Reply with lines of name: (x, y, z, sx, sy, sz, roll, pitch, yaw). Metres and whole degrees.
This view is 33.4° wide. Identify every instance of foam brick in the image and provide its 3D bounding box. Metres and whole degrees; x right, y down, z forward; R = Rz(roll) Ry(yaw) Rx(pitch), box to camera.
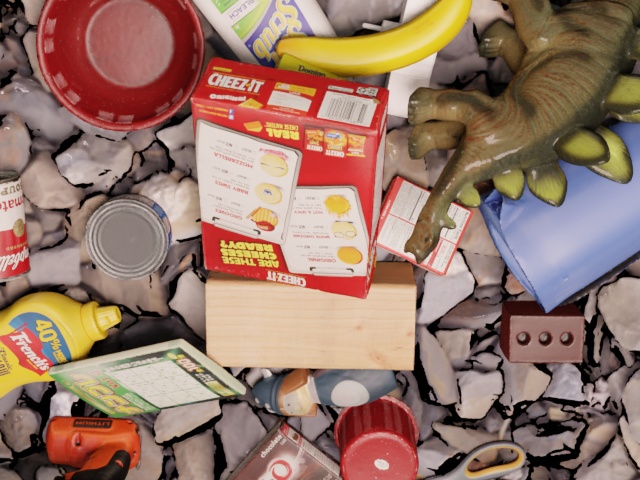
foam brick: (0.229, 0.095, 1.105, 0.078, 0.051, 0.053, -1, 104, 1)

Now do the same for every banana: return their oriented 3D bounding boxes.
banana: (0.060, -0.189, 0.984, 0.198, 0.037, 0.069, -23, 98, 6)

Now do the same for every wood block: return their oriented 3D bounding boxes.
wood block: (-0.009, 0.073, 1.084, 0.206, 0.091, 0.090, 1, 105, 1)

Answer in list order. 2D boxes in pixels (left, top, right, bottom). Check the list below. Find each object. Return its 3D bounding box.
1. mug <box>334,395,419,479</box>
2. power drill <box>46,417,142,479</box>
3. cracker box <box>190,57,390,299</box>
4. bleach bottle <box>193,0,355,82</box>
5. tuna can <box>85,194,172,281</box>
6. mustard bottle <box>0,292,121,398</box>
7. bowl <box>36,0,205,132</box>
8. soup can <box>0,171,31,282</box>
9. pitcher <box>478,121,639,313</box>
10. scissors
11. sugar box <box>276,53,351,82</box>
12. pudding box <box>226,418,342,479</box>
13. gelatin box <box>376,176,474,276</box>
mug: (0.062, 0.233, 1.130, 0.093, 0.081, 0.117, -2, 105, 1)
power drill: (-0.262, 0.243, 1.085, 0.184, 0.187, 0.057, 5, 106, -2)
cracker box: (-0.026, -0.053, 0.973, 0.164, 0.072, 0.214, 11, 137, 9)
bleach bottle: (-0.024, -0.191, 1.029, 0.103, 0.068, 0.250, -39, 104, 10)
tuna can: (-0.196, -0.004, 1.096, 0.086, 0.033, 0.086, 0, 105, 1)
mustard bottle: (-0.299, 0.106, 1.114, 0.191, 0.058, 0.096, -18, 111, 5)
bowl: (-0.189, -0.189, 1.034, 0.162, 0.055, 0.162, 0, 105, 1)
soup can: (-0.332, -0.014, 1.078, 0.068, 0.068, 0.102, -1, 105, 1)
pitcher: (0.286, -0.038, 1.039, 0.243, 0.149, 0.145, -31, 87, 5)
scissors: (0.138, 0.285, 1.177, 0.202, 0.016, 0.096, -26, 103, 8)
sugar box: (-0.025, -0.087, 1.024, 0.093, 0.048, 0.176, 24, 138, -5)
pudding box: (-0.044, 0.265, 1.163, 0.090, 0.039, 0.113, 39, 101, -7)
gelatin box: (0.100, -0.013, 1.082, 0.089, 0.030, 0.073, 25, 87, -6)
